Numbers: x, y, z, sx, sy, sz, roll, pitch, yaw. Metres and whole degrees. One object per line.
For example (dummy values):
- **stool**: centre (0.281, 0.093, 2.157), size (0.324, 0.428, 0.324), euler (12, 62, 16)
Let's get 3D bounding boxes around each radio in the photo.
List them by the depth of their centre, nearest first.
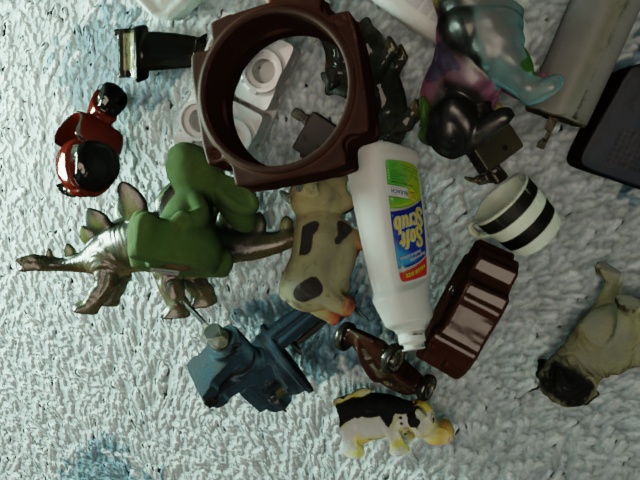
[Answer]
- **radio**: centre (0.431, -0.111, 0.628), size (0.230, 0.073, 0.131), euler (20, 105, 5)

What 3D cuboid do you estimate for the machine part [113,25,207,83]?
- **machine part**: centre (-0.224, -0.262, 0.753), size (0.139, 0.039, 0.084), euler (1, 94, 14)

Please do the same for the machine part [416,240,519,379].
- **machine part**: centre (0.184, 0.082, 0.676), size (0.056, 0.179, 0.179), euler (28, 107, 8)

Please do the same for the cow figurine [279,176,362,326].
- **cow figurine**: centre (-0.001, -0.002, 0.694), size (0.127, 0.085, 0.195), euler (21, 68, -14)

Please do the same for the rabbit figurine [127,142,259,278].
- **rabbit figurine**: centre (-0.157, -0.044, 0.680), size (0.159, 0.121, 0.170), euler (7, 75, -8)

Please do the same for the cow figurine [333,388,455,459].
- **cow figurine**: centre (0.106, 0.258, 0.785), size (0.167, 0.068, 0.098), euler (-11, 94, 13)

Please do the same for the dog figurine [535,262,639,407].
- **dog figurine**: centre (0.393, 0.145, 0.691), size (0.172, 0.121, 0.190), euler (19, 120, 11)

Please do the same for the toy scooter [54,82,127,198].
- **toy scooter**: centre (-0.338, -0.130, 0.767), size (0.135, 0.075, 0.184), euler (-19, 57, 33)

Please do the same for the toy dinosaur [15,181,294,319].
- **toy dinosaur**: centre (-0.209, 0.011, 0.778), size (0.472, 0.105, 0.198), euler (-1, 98, 1)

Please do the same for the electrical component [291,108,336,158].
- **electrical component**: centre (-0.007, -0.139, 0.741), size (0.094, 0.021, 0.063), euler (35, 108, 2)

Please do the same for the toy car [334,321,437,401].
- **toy car**: centre (0.087, 0.165, 0.708), size (0.089, 0.202, 0.053), euler (22, 76, 36)

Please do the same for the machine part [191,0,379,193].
- **machine part**: centre (-0.040, -0.165, 0.624), size (0.201, 0.087, 0.201), euler (-9, 90, 16)

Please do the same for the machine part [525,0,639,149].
- **machine part**: centre (0.309, -0.222, 0.626), size (0.079, 0.079, 0.243), euler (20, 106, 7)

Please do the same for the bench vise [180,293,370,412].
- **bench vise**: centre (-0.056, 0.141, 0.748), size (0.240, 0.129, 0.223), euler (-37, 126, -7)

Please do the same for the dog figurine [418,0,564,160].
- **dog figurine**: centre (0.149, -0.222, 0.589), size (0.191, 0.108, 0.219), euler (-35, 96, 25)

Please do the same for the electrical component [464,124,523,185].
- **electrical component**: centre (0.208, -0.120, 0.690), size (0.078, 0.045, 0.102), euler (-41, 95, -11)

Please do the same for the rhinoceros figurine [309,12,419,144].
- **rhinoceros figurine**: centre (0.060, -0.209, 0.689), size (0.112, 0.073, 0.190), euler (-28, 97, 26)

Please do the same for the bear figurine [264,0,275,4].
- **bear figurine**: centre (-0.080, -0.354, 0.623), size (0.196, 0.132, 0.120), euler (43, 116, 32)
